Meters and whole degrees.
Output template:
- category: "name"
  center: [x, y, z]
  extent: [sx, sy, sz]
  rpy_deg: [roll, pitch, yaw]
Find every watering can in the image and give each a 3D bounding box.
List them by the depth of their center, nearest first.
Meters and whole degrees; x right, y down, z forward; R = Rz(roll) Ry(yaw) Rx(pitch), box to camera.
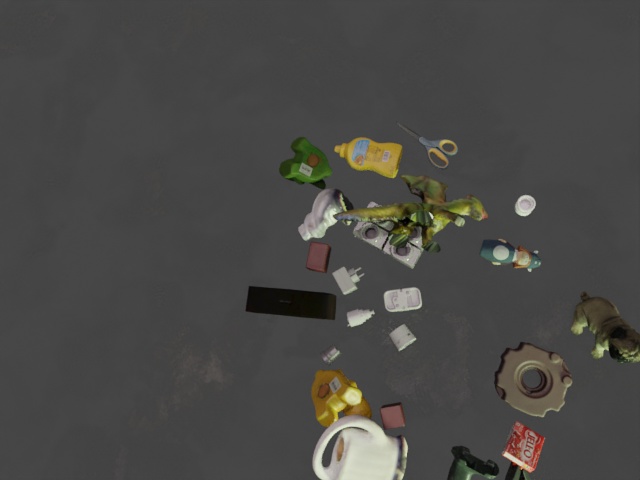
- category: "watering can"
  center: [0.085, 0.568, 1.265]
  extent: [0.224, 0.106, 0.341]
  rpy_deg: [13, 113, -6]

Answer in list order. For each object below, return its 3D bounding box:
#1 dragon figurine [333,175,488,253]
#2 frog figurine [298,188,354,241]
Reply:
- category: "dragon figurine"
  center: [0.250, -0.095, 1.371]
  extent: [0.410, 0.119, 0.248]
  rpy_deg: [12, 38, 2]
- category: "frog figurine"
  center: [0.004, -0.073, 1.443]
  extent: [0.158, 0.120, 0.141]
  rpy_deg: [-18, 42, 17]
